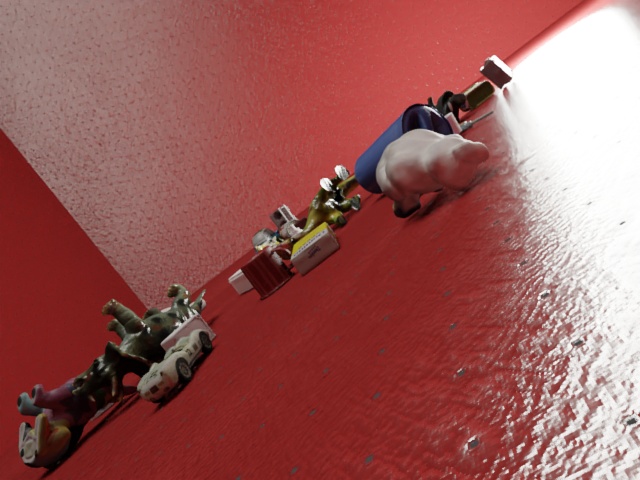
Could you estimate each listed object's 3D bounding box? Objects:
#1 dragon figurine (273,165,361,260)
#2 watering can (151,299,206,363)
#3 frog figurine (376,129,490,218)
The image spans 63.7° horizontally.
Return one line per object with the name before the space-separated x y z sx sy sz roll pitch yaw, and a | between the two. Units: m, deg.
dragon figurine | 0.004 -0.069 1.373 0.238 0.122 0.417 -43 0 37
watering can | -0.444 0.269 1.352 0.344 0.103 0.227 -35 7 17
frog figurine | 0.154 -0.112 0.727 0.138 0.124 0.157 -19 -11 -14
